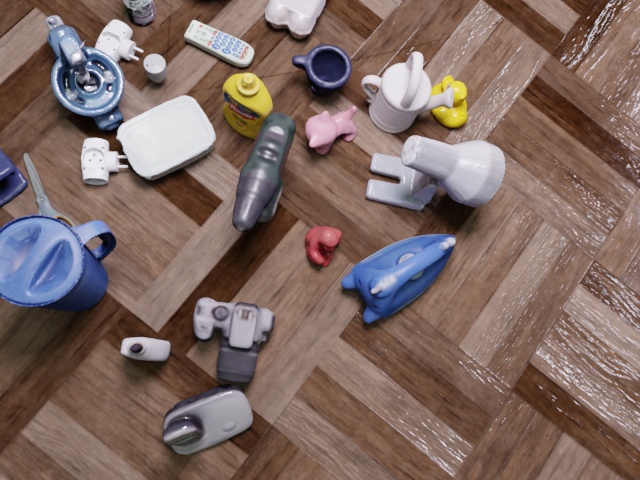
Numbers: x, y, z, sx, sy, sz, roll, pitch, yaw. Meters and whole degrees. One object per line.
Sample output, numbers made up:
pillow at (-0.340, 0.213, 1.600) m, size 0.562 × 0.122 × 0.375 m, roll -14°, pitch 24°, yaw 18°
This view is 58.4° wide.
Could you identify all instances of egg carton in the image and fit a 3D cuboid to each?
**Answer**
egg carton at (-0.044, -0.495, 1.181) m, size 0.107 × 0.069 × 0.150 m, roll 24°, pitch 76°, yaw -3°

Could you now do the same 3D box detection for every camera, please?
camera at (-0.157, 0.179, 1.009) m, size 0.143 × 0.100 × 0.137 m, roll 9°, pitch 77°, yaw -7°

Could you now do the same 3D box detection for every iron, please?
iron at (0.174, 0.046, 1.068) m, size 0.258 × 0.141 × 0.118 m, roll -32°, pitch 85°, yaw -14°

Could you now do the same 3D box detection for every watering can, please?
watering can at (0.171, -0.291, 1.109) m, size 0.173 × 0.194 × 0.101 m, roll -9°, pitch 80°, yaw -10°

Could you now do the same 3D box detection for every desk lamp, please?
desk lamp at (0.209, -0.125, 1.071) m, size 0.203 × 0.213 × 0.118 m, roll 11°, pitch 77°, yaw -6°

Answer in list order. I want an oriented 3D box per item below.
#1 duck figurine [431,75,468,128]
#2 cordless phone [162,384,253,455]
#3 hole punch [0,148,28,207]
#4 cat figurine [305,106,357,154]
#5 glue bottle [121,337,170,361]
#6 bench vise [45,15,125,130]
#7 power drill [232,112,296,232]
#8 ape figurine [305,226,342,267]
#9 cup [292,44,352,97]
duck figurine at (0.275, -0.290, 1.181) m, size 0.077 × 0.086 × 0.104 m, roll -25°, pitch 83°, yaw -13°
cordless phone at (-0.184, 0.299, 0.937) m, size 0.148 × 0.185 × 0.094 m, roll -23°, pitch 83°, yaw -12°
hole punch at (-0.594, -0.114, 1.005) m, size 0.109 × 0.091 × 0.101 m, roll -42°, pitch 87°, yaw -14°
cat figurine at (0.019, -0.220, 1.110) m, size 0.128 × 0.117 × 0.067 m, roll -32°, pitch 85°, yaw -14°
glue bottle at (-0.295, 0.181, 0.949) m, size 0.078 × 0.173 × 0.037 m, roll 7°, pitch 77°, yaw -7°
bench vise at (-0.437, -0.310, 1.004) m, size 0.207 × 0.219 × 0.121 m, roll 41°, pitch 76°, yaw 1°
power drill at (-0.104, -0.101, 1.019) m, size 0.075 × 0.208 × 0.230 m, roll 18°, pitch 76°, yaw -5°
ape figurine at (0.010, 0.004, 1.076) m, size 0.078 × 0.092 × 0.076 m, roll -32°, pitch 85°, yaw -13°
cup at (-0.002, -0.329, 1.141) m, size 0.118 × 0.095 × 0.092 m, roll 11°, pitch 77°, yaw -6°
